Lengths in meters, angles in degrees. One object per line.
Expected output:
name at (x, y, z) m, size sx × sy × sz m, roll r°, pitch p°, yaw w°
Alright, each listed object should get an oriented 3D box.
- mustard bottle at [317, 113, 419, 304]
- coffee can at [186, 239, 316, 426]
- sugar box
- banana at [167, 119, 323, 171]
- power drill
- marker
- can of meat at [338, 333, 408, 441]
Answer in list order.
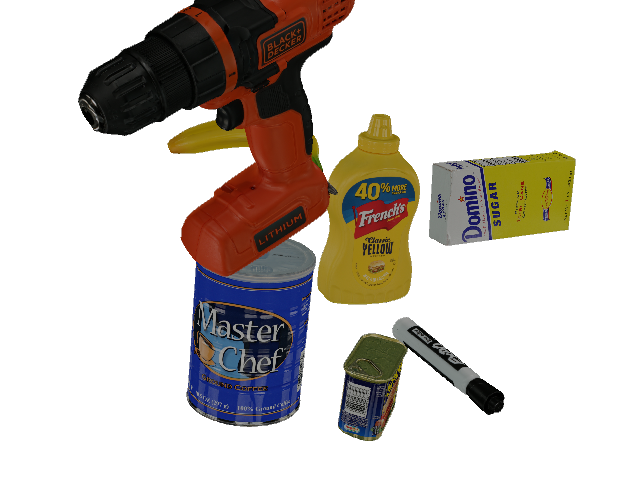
mustard bottle at (0.052, -0.033, 1.075) m, size 0.096 × 0.192 × 0.058 m, roll -3°, pitch 21°, yaw -19°
coffee can at (-0.061, 0.075, 0.929) m, size 0.103 × 0.140 × 0.103 m, roll 5°, pitch 20°, yaw -2°
sugar box at (0.215, -0.050, 1.258) m, size 0.176 × 0.093 × 0.048 m, roll -9°, pitch 21°, yaw -26°
banana at (-0.084, -0.122, 1.286) m, size 0.198 × 0.037 × 0.069 m, roll 8°, pitch 40°, yaw 16°
power drill at (-0.055, -0.065, 0.650) m, size 0.184 × 0.188 × 0.057 m, roll -33°, pitch 57°, yaw -26°
marker at (0.093, 0.091, 0.782) m, size 0.020 × 0.020 × 0.121 m, roll 0°, pitch 23°, yaw -32°
can of meat at (0.058, 0.168, 1.223) m, size 0.057 × 0.084 × 0.102 m, roll 14°, pitch 24°, yaw 14°
